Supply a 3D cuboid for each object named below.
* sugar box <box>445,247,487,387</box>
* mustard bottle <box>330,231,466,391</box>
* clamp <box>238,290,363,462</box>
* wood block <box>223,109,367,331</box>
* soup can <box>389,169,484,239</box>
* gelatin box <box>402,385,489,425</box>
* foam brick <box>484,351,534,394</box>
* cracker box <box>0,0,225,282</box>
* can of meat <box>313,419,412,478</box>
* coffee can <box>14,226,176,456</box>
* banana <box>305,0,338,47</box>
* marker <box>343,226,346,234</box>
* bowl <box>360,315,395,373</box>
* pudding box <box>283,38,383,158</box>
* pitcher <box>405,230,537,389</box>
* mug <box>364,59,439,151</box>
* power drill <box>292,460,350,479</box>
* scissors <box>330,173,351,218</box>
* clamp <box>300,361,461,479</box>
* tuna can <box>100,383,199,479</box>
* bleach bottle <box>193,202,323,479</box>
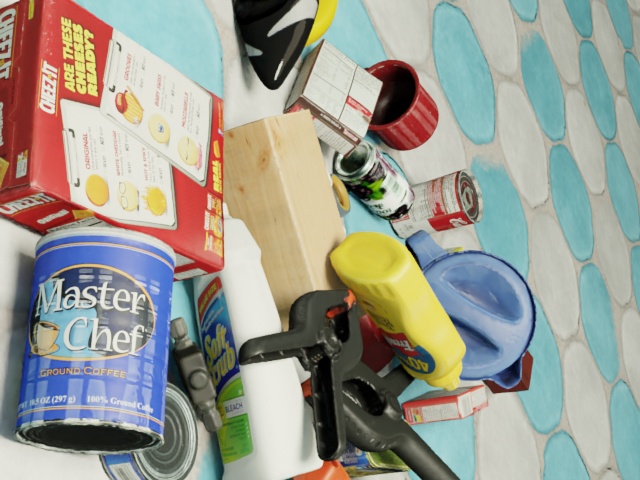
[{"bbox_3d":[0.176,0.105,1.372,0.093,0.048,0.176,-34,112,-58],"label":"sugar box"},{"bbox_3d":[0.086,0.078,1.004,0.058,0.096,0.191,-47,126,-17],"label":"mustard bottle"},{"bbox_3d":[0.002,0.103,0.890,0.120,0.039,0.171,61,32,-9],"label":"clamp"},{"bbox_3d":[-0.038,-0.009,1.012,0.090,0.090,0.206,-23,98,-60],"label":"wood block"},{"bbox_3d":[0.141,-0.043,1.314,0.068,0.102,0.068,31,53,-51],"label":"soup can"},{"bbox_3d":[0.149,0.195,1.259,0.089,0.073,0.030,-5,83,-61],"label":"gelatin box"},{"bbox_3d":[0.230,0.152,1.350,0.078,0.051,0.053,54,40,-36],"label":"foam brick"},{"bbox_3d":[-0.165,-0.073,0.843,0.213,0.072,0.164,28,54,-51],"label":"cracker box"},{"bbox_3d":[0.036,0.205,1.054,0.102,0.084,0.057,23,59,-54],"label":"can of meat"},{"bbox_3d":[-0.158,0.074,0.760,0.102,0.103,0.140,31,53,-51],"label":"coffee can"},{"bbox_3d":[-0.014,-0.264,1.215,0.069,0.037,0.197,37,43,-21],"label":"banana"},{"bbox_3d":[-0.007,0.001,1.128,0.120,0.020,0.020,-21,96,-60],"label":"marker"},{"bbox_3d":[0.048,0.078,1.155,0.161,0.055,0.162,31,52,-51],"label":"bowl"},{"bbox_3d":[0.016,-0.159,1.187,0.090,0.039,0.113,34,43,-15],"label":"pudding box"},{"bbox_3d":[0.153,0.082,1.189,0.243,0.145,0.149,71,30,-82],"label":"pitcher"},{"bbox_3d":[0.088,-0.167,1.305,0.117,0.093,0.081,51,8,34],"label":"mug"},{"bbox_3d":[-0.023,0.284,0.951,0.184,0.057,0.187,64,34,-27],"label":"power drill"},{"bbox_3d":[0.019,-0.012,1.135,0.096,0.016,0.202,33,36,-55],"label":"scissors"},{"bbox_3d":[0.056,0.152,0.993,0.209,0.036,0.164,32,30,-37],"label":"clamp"},{"bbox_3d":[-0.133,0.154,0.838,0.086,0.034,0.086,31,53,-51],"label":"tuna can"},{"bbox_3d":[-0.071,0.085,0.927,0.067,0.103,0.251,-9,78,-32],"label":"bleach bottle"}]
